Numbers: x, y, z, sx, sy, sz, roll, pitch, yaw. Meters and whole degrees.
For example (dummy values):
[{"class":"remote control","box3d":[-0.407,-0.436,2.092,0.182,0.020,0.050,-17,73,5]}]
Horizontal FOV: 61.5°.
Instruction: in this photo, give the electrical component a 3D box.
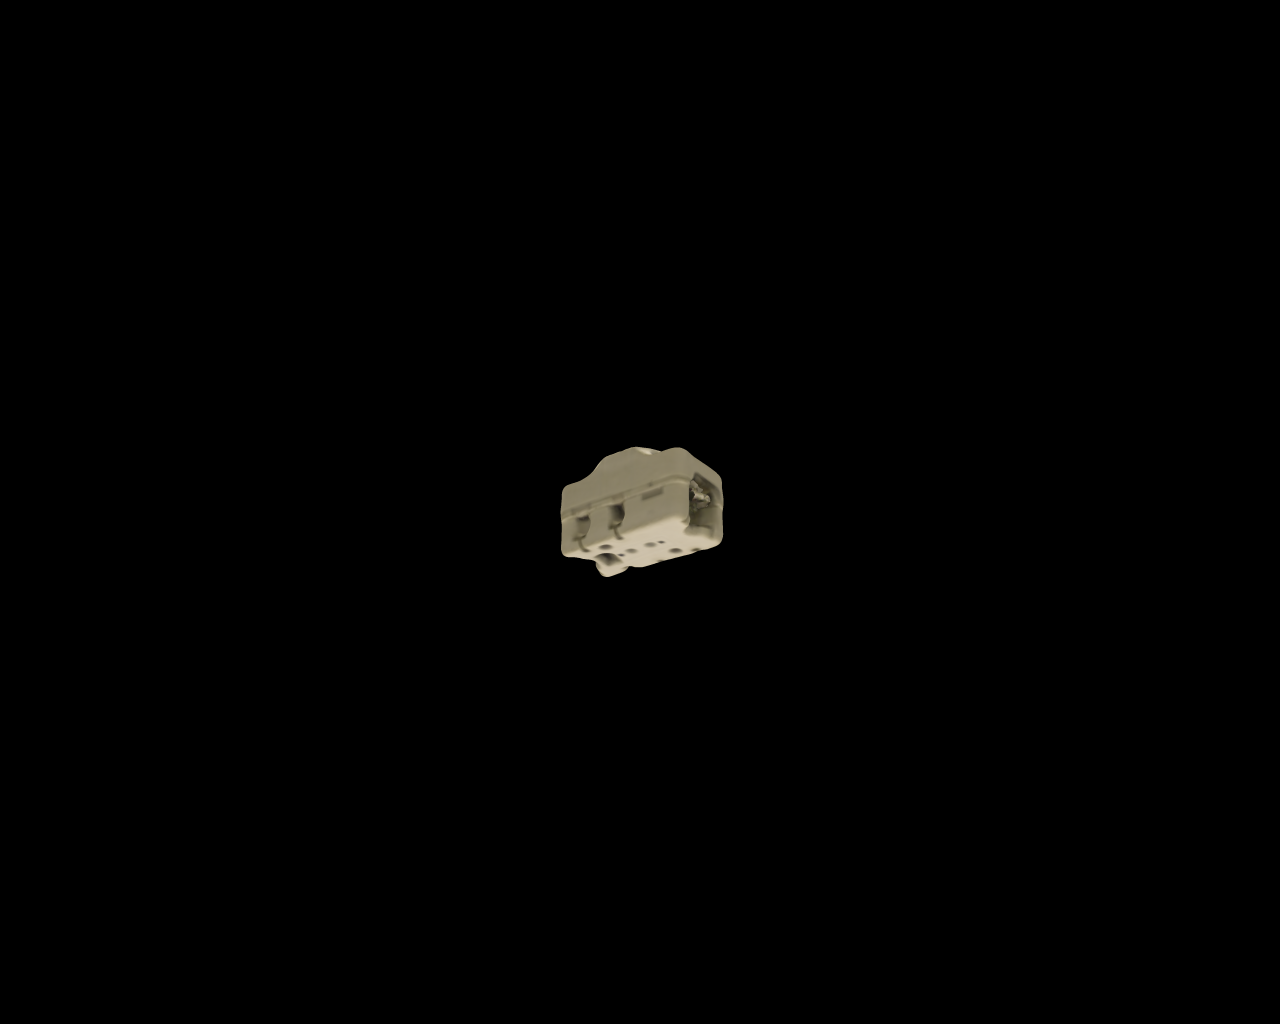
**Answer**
[{"class":"electrical component","box3d":[0.001,-0.003,0.650,0.089,0.056,0.050,-18,-32,31]}]
